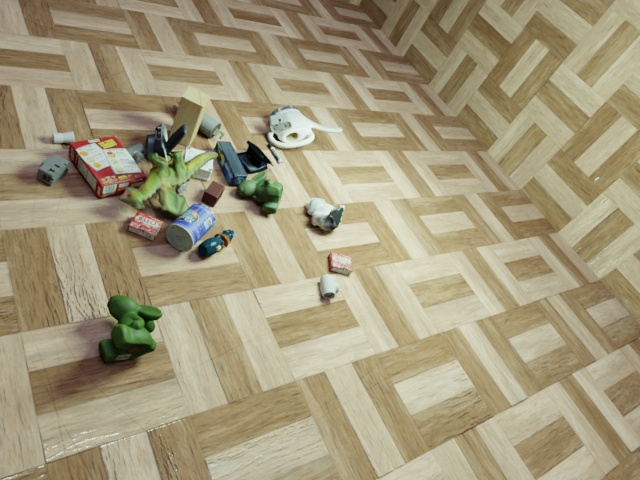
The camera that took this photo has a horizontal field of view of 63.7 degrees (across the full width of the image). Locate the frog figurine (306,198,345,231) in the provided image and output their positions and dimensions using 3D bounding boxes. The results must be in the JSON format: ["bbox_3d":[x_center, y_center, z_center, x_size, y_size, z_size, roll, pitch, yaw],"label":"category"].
[{"bbox_3d":[0.006,-0.104,2.057,0.160,0.120,0.140,11,38,31],"label":"frog figurine"}]

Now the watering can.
[{"bbox_3d":[-0.090,-0.523,2.366,0.350,0.228,0.101,-18,-29,-21],"label":"watering can"}]

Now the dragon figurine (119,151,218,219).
[{"bbox_3d":[-0.493,-0.188,1.770,0.121,0.242,0.413,-8,3,43],"label":"dragon figurine"}]
